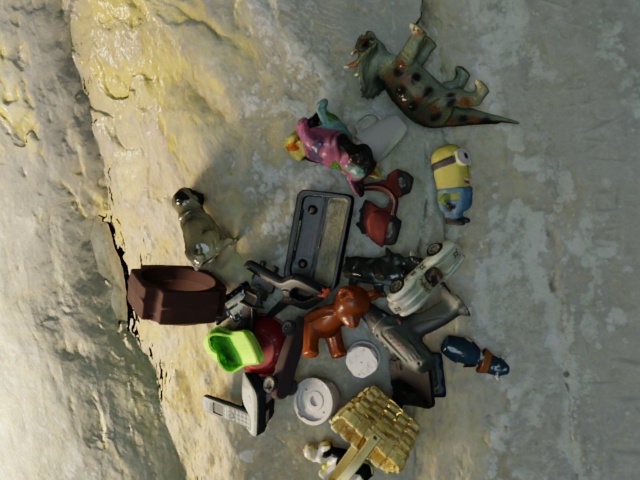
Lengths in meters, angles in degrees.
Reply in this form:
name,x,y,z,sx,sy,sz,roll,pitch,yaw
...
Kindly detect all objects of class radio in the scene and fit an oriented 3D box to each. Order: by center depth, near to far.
name,x,y,z,sx,sy,sz,roll,pitch,yaw
radio,-0.003,-0.004,1.268,0.131,0.073,0.229,12,96,11

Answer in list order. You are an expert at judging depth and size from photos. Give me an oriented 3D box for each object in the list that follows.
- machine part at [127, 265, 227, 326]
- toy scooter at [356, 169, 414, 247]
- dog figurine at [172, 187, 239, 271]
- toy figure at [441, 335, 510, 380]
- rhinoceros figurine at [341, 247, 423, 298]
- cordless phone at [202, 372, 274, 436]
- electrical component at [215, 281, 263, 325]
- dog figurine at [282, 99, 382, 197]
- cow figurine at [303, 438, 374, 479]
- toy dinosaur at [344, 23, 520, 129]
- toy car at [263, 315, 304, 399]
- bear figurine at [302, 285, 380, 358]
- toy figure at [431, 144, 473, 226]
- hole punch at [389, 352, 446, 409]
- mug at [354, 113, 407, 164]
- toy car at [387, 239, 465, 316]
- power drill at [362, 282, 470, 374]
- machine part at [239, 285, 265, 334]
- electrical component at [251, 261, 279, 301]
name,x,y,z,sx,sy,sz,roll,pitch,yaw
machine part,-0.337,0.128,1.264,0.201,0.201,0.087,27,111,53
toy scooter,0.131,-0.080,1.238,0.135,0.075,0.183,15,93,10
dog figurine,-0.305,-0.036,1.283,0.121,0.172,0.190,-37,93,0
toy figure,0.355,0.266,1.223,0.154,0.058,0.064,24,104,4
rhinoceros figurine,0.144,0.070,1.233,0.191,0.112,0.073,-3,127,25
cordless phone,-0.208,0.388,1.325,0.184,0.089,0.146,11,114,18
electrical component,-0.211,0.165,1.334,0.119,0.048,0.075,-40,85,11
dog figurine,0.034,-0.190,1.211,0.219,0.191,0.108,48,62,-2
cow figurine,0.044,0.534,1.296,0.167,0.068,0.098,40,95,3
toy dinosaur,0.228,-0.327,1.187,0.405,0.131,0.192,43,113,2
toy car,-0.075,0.278,1.281,0.053,0.089,0.202,9,81,45
bear figurine,0.049,0.184,1.218,0.196,0.120,0.132,-33,56,45
toy figure,0.295,-0.123,1.199,0.089,0.082,0.180,-1,96,9
hole punch,0.228,0.319,1.247,0.116,0.092,0.142,-4,96,40
mug,0.138,-0.244,1.229,0.107,0.080,0.109,-35,80,0
toy car,0.228,0.082,1.162,0.202,0.056,0.073,-44,122,-4
power drill,0.214,0.168,1.211,0.207,0.085,0.232,-34,50,-3
machine part,-0.165,0.181,1.268,0.084,0.039,0.138,15,100,50
electrical component,-0.139,0.102,1.329,0.063,0.021,0.094,22,99,10
